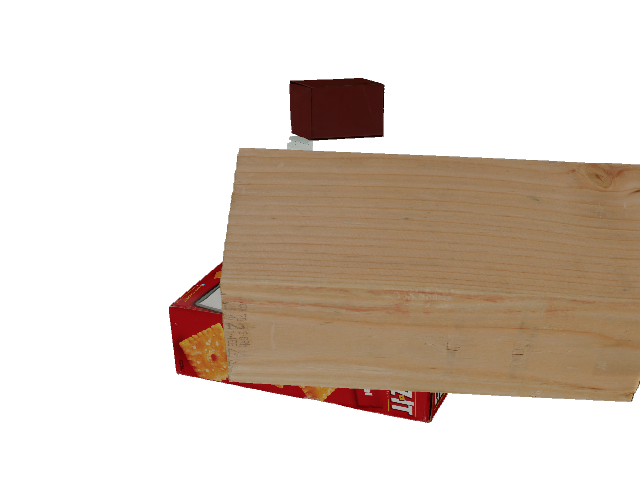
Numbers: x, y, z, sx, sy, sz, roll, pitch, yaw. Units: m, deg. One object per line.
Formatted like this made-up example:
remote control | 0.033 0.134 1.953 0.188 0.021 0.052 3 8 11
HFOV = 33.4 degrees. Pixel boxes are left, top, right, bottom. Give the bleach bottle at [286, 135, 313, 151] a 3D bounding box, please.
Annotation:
bleach bottle | -0.026 -0.005 1.327 0.102 0.251 0.068 -8 23 -33

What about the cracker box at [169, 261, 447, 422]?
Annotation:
cracker box | 0.013 0.061 0.854 0.214 0.072 0.164 8 26 23

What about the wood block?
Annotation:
wood block | 0.058 0.018 0.542 0.206 0.091 0.090 2 -40 1

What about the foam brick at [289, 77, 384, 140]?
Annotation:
foam brick | 0.016 -0.125 1.012 0.078 0.051 0.053 -5 17 -22
